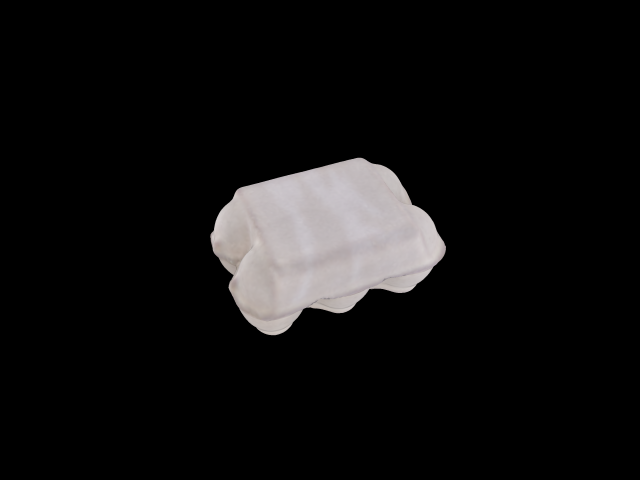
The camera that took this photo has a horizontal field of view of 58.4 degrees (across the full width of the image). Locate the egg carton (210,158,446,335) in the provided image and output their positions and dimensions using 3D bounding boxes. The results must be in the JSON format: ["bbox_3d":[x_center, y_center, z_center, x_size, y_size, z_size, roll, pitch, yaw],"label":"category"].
[{"bbox_3d":[0.004,0.001,0.400,0.150,0.069,0.107,-17,48,-16],"label":"egg carton"}]
